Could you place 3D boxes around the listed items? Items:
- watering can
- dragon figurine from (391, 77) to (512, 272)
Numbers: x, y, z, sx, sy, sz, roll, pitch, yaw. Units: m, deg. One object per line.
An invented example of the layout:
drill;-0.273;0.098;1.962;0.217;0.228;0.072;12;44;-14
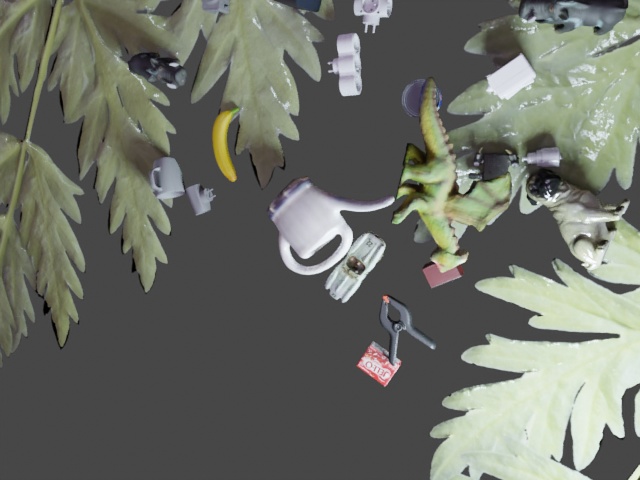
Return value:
watering can;0.004;-0.063;1.248;0.342;0.225;0.105;-43;-8;30
dragon figurine;0.289;-0.127;1.112;0.243;0.406;0.123;15;11;11
